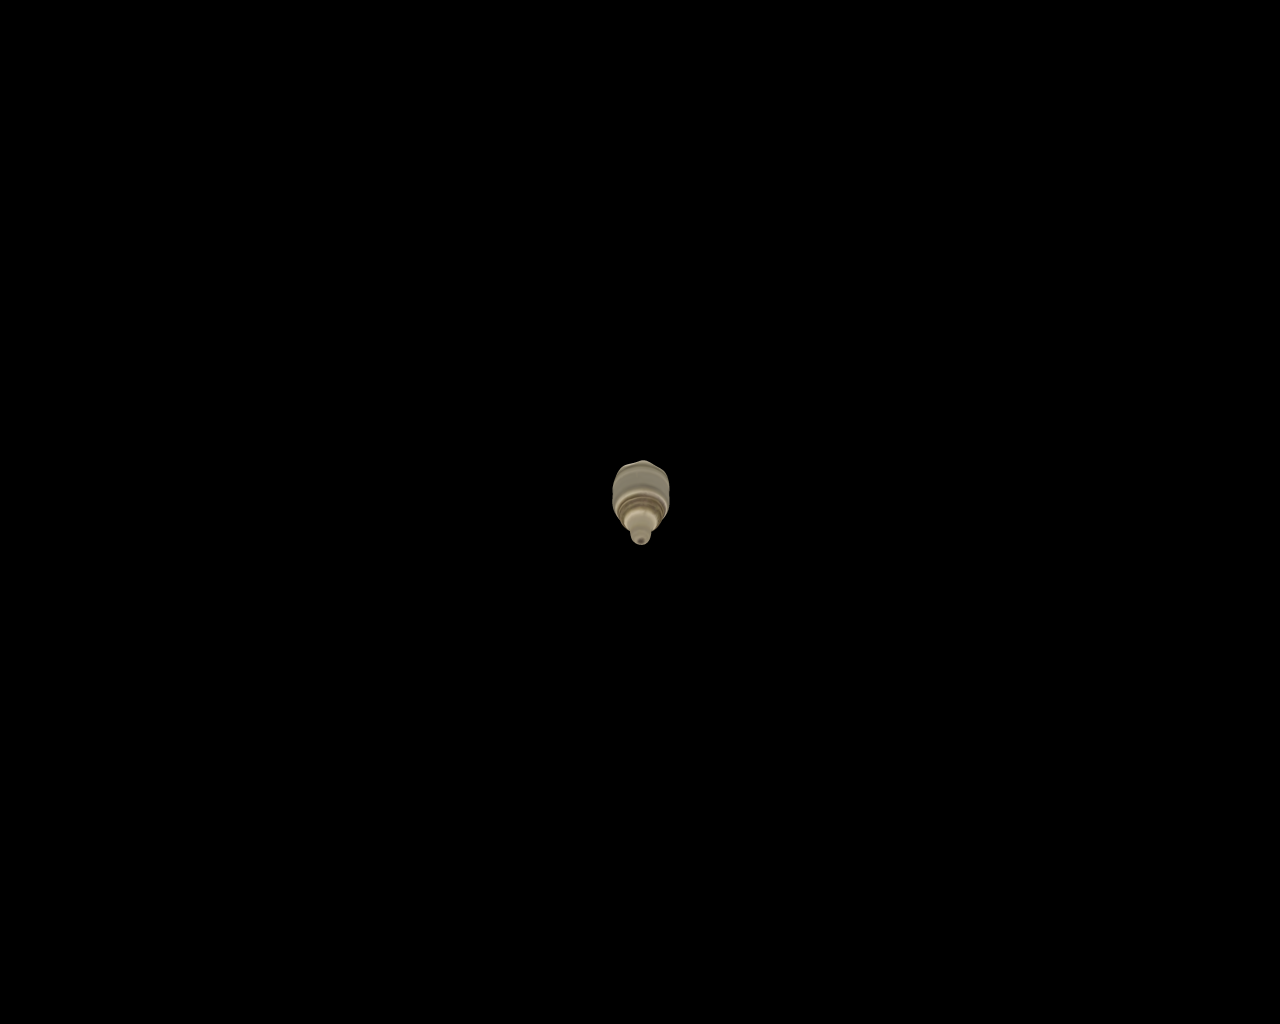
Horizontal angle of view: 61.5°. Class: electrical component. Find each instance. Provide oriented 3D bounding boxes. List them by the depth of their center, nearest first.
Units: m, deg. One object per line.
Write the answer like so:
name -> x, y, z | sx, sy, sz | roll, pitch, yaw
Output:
electrical component -> 0.001, -0.003, 0.650 | 0.035, 0.035, 0.061 | 0, 41, 0
